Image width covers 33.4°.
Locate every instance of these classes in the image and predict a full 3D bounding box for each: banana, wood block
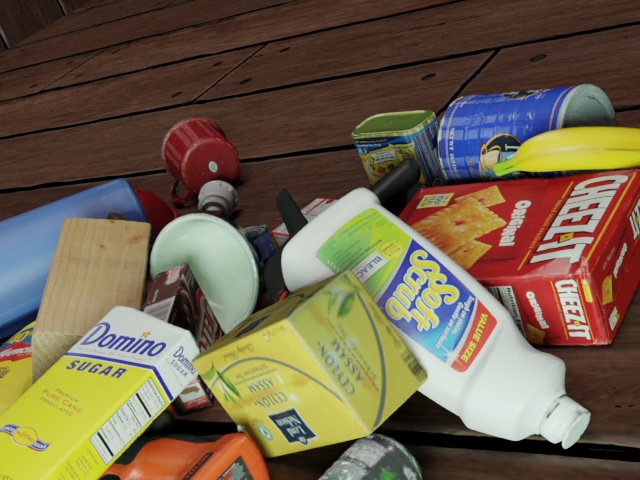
[{"bbox_3d":[0.252,-0.076,0.913,0.197,0.037,0.070,0,-4,-11],"label":"banana"},{"bbox_3d":[-0.213,0.068,1.011,0.090,0.091,0.206,4,30,-8],"label":"wood block"}]

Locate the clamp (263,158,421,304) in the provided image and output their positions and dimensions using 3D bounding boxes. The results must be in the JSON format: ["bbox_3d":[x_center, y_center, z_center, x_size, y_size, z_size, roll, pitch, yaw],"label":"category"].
[{"bbox_3d":[-0.007,0.001,1.018,0.165,0.036,0.209,-8,36,37],"label":"clamp"}]

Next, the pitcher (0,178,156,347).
[{"bbox_3d":[-0.308,0.031,1.217,0.242,0.149,0.145,-25,8,-11],"label":"pitcher"}]

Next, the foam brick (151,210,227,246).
[{"bbox_3d":[-0.138,0.009,1.180,0.053,0.051,0.078,0,33,44],"label":"foam brick"}]

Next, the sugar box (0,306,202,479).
[{"bbox_3d":[-0.178,0.128,0.807,0.093,0.048,0.176,15,52,40],"label":"sugar box"}]

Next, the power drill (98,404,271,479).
[{"bbox_3d":[-0.142,0.188,0.794,0.188,0.057,0.184,4,39,46],"label":"power drill"}]

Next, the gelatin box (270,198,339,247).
[{"bbox_3d":[0.003,-0.012,1.122,0.073,0.030,0.089,-38,26,-29],"label":"gelatin box"}]

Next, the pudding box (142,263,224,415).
[{"bbox_3d":[-0.122,0.086,0.951,0.039,0.090,0.113,-19,24,14],"label":"pudding box"}]

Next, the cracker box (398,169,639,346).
[{"bbox_3d":[0.151,0.013,0.880,0.214,0.072,0.164,-4,30,36],"label":"cracker box"}]

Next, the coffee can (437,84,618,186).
[{"bbox_3d":[0.198,-0.093,1.023,0.141,0.103,0.102,2,33,44],"label":"coffee can"}]

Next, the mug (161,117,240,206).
[{"bbox_3d":[-0.160,-0.096,1.396,0.117,0.093,0.082,-54,29,5],"label":"mug"}]

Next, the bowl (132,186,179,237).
[{"bbox_3d":[-0.264,-0.023,1.359,0.162,0.055,0.162,-20,23,8],"label":"bowl"}]

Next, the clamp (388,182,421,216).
[{"bbox_3d":[0.051,0.000,1.045,0.120,0.039,0.171,-5,30,29],"label":"clamp"}]

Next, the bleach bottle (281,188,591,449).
[{"bbox_3d":[0.088,0.059,0.764,0.102,0.068,0.251,-38,52,-23],"label":"bleach bottle"}]

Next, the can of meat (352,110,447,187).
[{"bbox_3d":[0.090,-0.089,1.139,0.102,0.084,0.057,1,33,44],"label":"can of meat"}]

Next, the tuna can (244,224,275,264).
[{"bbox_3d":[-0.091,0.014,1.125,0.086,0.034,0.086,-19,10,3],"label":"tuna can"}]

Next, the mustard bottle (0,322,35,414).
[{"bbox_3d":[-0.289,0.131,1.049,0.096,0.058,0.191,-6,28,29],"label":"mustard bottle"}]
